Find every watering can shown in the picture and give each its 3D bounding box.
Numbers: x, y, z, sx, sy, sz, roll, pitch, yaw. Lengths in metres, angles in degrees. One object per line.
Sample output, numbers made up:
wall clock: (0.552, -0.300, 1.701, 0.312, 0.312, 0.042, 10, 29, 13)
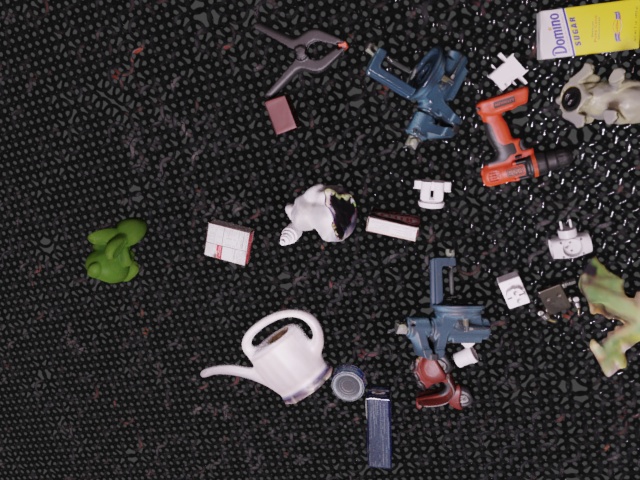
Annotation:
watering can: (-0.119, 0.313, 1.286, 0.344, 0.105, 0.224, -37, 94, 17)

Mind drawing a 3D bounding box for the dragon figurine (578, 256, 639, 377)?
dragon figurine: (0.676, 0.103, 1.072, 0.243, 0.123, 0.405, 11, 105, 17)

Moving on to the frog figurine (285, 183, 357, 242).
frog figurine: (0.004, -0.060, 1.184, 0.159, 0.125, 0.136, -7, 117, 51)
